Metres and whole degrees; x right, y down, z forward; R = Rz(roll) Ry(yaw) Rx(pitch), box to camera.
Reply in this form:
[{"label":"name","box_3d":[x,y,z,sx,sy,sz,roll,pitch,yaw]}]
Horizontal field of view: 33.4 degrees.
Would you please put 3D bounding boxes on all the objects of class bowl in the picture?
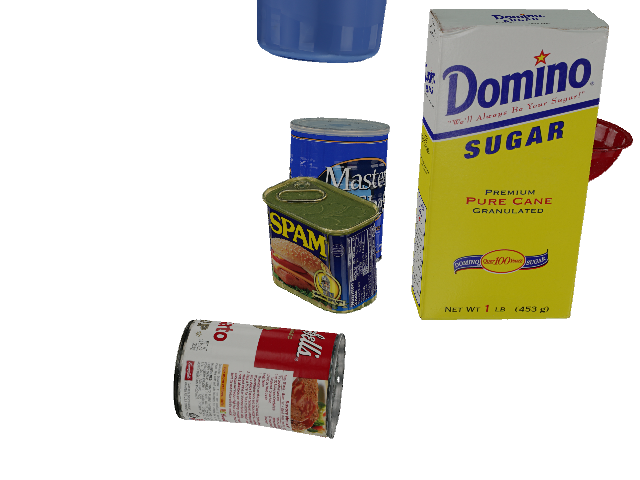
[{"label":"bowl","box_3d":[0.255,-0.101,1.172,0.162,0.055,0.162,6,22,-3]}]

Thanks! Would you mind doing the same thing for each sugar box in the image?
[{"label":"sugar box","box_3d":[0.104,-0.041,0.608,0.093,0.176,0.048,-1,27,-4]}]

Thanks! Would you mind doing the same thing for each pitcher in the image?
[{"label":"pitcher","box_3d":[0.012,-0.273,0.883,0.145,0.243,0.149,7,19,9]}]

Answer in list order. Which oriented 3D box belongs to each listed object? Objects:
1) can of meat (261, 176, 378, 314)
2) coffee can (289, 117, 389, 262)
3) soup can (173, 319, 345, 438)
[{"label":"can of meat","box_3d":[0.001,0.004,0.889,0.057,0.084,0.102,-27,37,-35]},{"label":"coffee can","box_3d":[0.017,-0.053,1.113,0.103,0.140,0.103,2,13,-1]},{"label":"soup can","box_3d":[-0.038,0.090,0.697,0.102,0.068,0.068,5,1,7]}]
